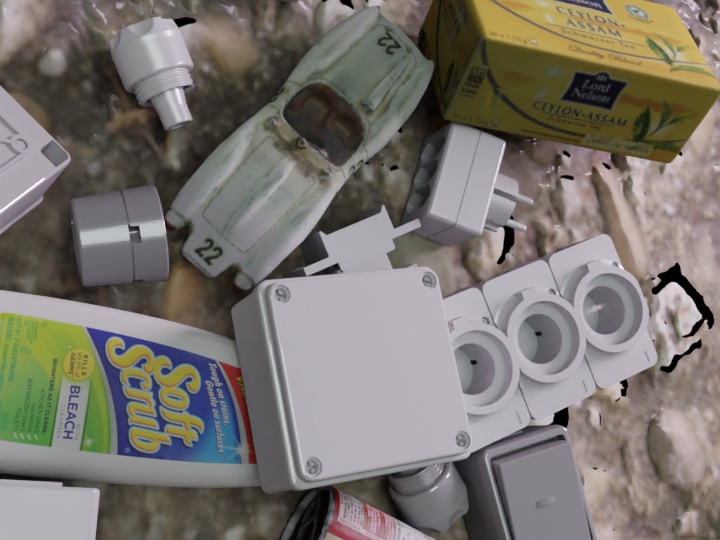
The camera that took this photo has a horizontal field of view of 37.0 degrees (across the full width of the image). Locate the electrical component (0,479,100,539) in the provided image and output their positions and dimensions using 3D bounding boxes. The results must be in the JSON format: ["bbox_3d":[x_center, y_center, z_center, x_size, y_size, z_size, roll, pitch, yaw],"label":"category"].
[{"bbox_3d":[-0.191,0.132,0.535,0.109,0.109,0.056,7,77,-19],"label":"electrical component"}]

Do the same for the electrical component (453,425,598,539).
[{"bbox_3d":[0.104,0.148,0.663,0.062,0.061,0.096,-14,86,-21],"label":"electrical component"}]

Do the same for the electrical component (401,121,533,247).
[{"bbox_3d":[0.076,-0.048,0.691,0.077,0.047,0.065,21,75,-16],"label":"electrical component"}]

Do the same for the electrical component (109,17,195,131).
[{"bbox_3d":[-0.118,-0.114,0.633,0.043,0.043,0.062,-22,91,-21],"label":"electrical component"}]

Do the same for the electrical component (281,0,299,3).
[{"bbox_3d":[-0.041,-0.200,0.675,0.043,0.043,0.062,13,79,-18],"label":"electrical component"}]

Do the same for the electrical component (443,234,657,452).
[{"bbox_3d":[0.103,0.045,0.679,0.150,0.062,0.089,-21,89,-21],"label":"electrical component"}]

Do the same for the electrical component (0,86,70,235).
[{"bbox_3d":[-0.228,-0.059,0.555,0.108,0.056,0.108,46,39,-8],"label":"electrical component"}]

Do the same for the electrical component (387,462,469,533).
[{"bbox_3d":[0.036,0.124,0.647,0.043,0.043,0.062,-36,111,-21],"label":"electrical component"}]

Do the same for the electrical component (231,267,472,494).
[{"bbox_3d":[-0.005,0.059,0.586,0.109,0.056,0.108,-5,77,-28],"label":"electrical component"}]

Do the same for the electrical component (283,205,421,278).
[{"bbox_3d":[0.000,0.000,0.659,0.081,0.042,0.063,-23,92,-21],"label":"electrical component"}]

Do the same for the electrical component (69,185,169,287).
[{"bbox_3d":[-0.137,-0.018,0.607,0.047,0.055,0.055,-8,85,-17],"label":"electrical component"}]
